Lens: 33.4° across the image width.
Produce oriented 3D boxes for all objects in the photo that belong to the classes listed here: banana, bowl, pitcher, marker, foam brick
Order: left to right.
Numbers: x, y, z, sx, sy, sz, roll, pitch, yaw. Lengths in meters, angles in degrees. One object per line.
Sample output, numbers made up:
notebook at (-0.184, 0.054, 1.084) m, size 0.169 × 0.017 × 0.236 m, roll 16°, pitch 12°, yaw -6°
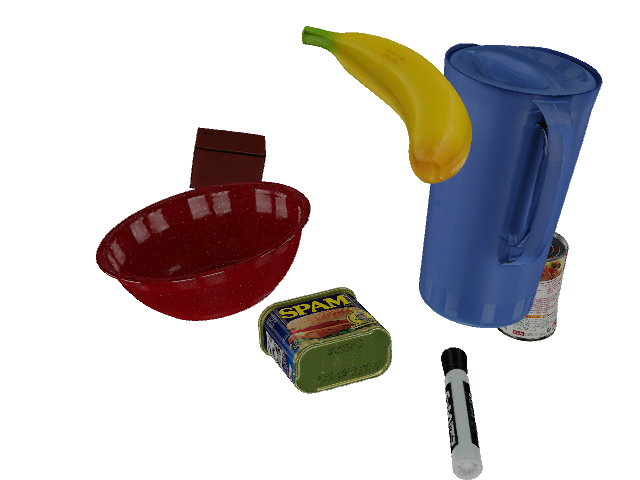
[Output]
bowl at (-0.081, 0.013, 0.795) m, size 0.162 × 0.055 × 0.162 m, roll -11°, pitch 25°, yaw 5°
foam brick at (-0.101, -0.087, 1.170) m, size 0.078 × 0.051 × 0.053 m, roll 7°, pitch 30°, yaw -5°
banana at (0.051, -0.084, 0.652) m, size 0.069 × 0.037 × 0.198 m, roll -10°, pitch 34°, yaw -18°
marker at (0.095, 0.113, 0.725) m, size 0.020 × 0.020 × 0.121 m, roll 0°, pitch 32°, yaw 2°
pitcher at (0.160, -0.042, 0.943) m, size 0.145 × 0.243 × 0.149 m, roll 22°, pitch 31°, yaw 26°

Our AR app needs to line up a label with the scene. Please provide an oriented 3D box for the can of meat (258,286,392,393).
can of meat at (0.005, 0.092, 0.982) m, size 0.102 × 0.057 × 0.084 m, roll -12°, pitch 27°, yaw -20°

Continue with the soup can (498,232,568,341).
soup can at (0.220, 0.046, 1.119) m, size 0.068 × 0.102 × 0.068 m, roll 0°, pitch 30°, yaw 0°
